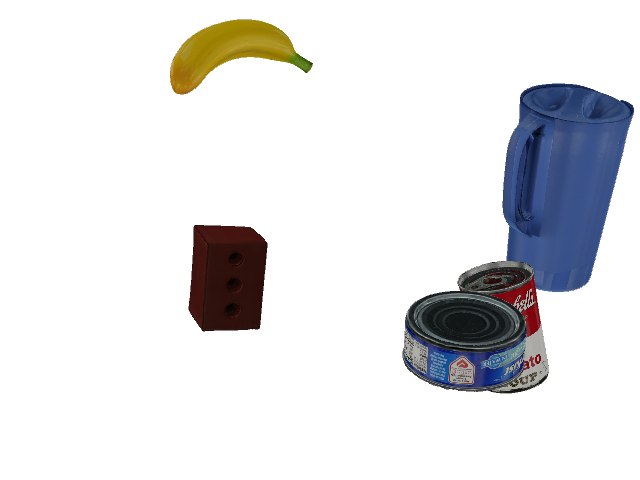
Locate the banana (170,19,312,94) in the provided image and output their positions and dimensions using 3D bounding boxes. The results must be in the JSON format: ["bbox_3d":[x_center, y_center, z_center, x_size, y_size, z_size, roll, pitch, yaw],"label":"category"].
[{"bbox_3d":[-0.086,-0.184,1.040,0.070,0.037,0.197,43,38,21],"label":"banana"}]

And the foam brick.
[{"bbox_3d":[-0.079,0.031,0.897,0.053,0.078,0.051,0,15,-20],"label":"foam brick"}]

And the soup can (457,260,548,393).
[{"bbox_3d":[0.166,0.078,0.964,0.068,0.102,0.068,-12,18,4],"label":"soup can"}]

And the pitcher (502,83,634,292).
[{"bbox_3d":[0.289,-0.060,1.310,0.149,0.243,0.145,4,27,2],"label":"pitcher"}]

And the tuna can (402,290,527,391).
[{"bbox_3d":[0.101,0.068,0.746,0.086,0.034,0.086,0,25,0],"label":"tuna can"}]
